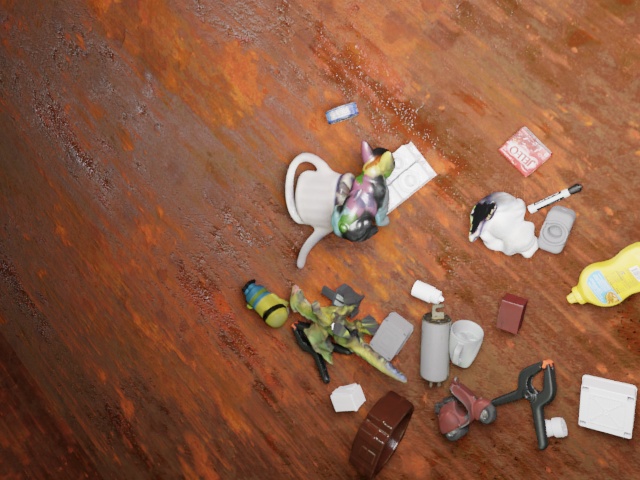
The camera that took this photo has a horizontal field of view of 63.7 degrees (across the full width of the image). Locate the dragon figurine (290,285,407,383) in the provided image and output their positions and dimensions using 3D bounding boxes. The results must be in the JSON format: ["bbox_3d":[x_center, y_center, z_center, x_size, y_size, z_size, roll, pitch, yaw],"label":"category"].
[{"bbox_3d":[0.053,0.283,1.482,0.413,0.124,0.238,49,145,12],"label":"dragon figurine"}]

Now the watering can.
[{"bbox_3d":[0.004,-0.073,1.444,0.224,0.105,0.343,6,110,32],"label":"watering can"}]

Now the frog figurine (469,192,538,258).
[{"bbox_3d":[0.434,-0.034,1.190,0.159,0.125,0.135,18,110,-12],"label":"frog figurine"}]
